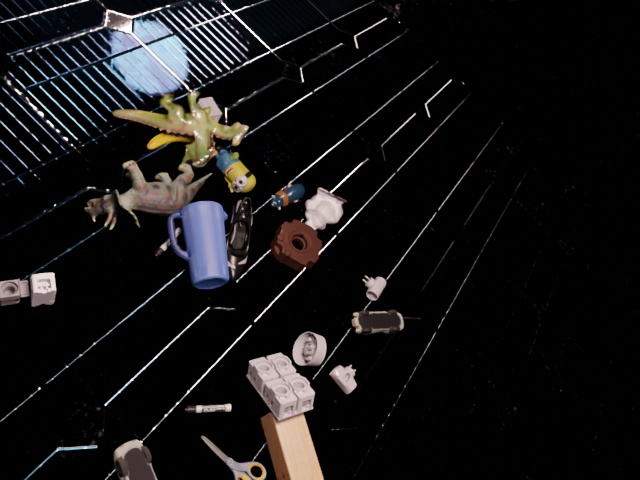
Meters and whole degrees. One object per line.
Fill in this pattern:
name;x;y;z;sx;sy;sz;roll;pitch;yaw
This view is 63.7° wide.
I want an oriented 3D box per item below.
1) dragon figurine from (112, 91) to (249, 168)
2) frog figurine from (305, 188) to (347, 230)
dragon figurine;-0.438;-0.348;1.681;0.412;0.246;0.120;-15;-17;-21
frog figurine;0.006;-0.093;1.841;0.136;0.160;0.123;29;-5;-23
